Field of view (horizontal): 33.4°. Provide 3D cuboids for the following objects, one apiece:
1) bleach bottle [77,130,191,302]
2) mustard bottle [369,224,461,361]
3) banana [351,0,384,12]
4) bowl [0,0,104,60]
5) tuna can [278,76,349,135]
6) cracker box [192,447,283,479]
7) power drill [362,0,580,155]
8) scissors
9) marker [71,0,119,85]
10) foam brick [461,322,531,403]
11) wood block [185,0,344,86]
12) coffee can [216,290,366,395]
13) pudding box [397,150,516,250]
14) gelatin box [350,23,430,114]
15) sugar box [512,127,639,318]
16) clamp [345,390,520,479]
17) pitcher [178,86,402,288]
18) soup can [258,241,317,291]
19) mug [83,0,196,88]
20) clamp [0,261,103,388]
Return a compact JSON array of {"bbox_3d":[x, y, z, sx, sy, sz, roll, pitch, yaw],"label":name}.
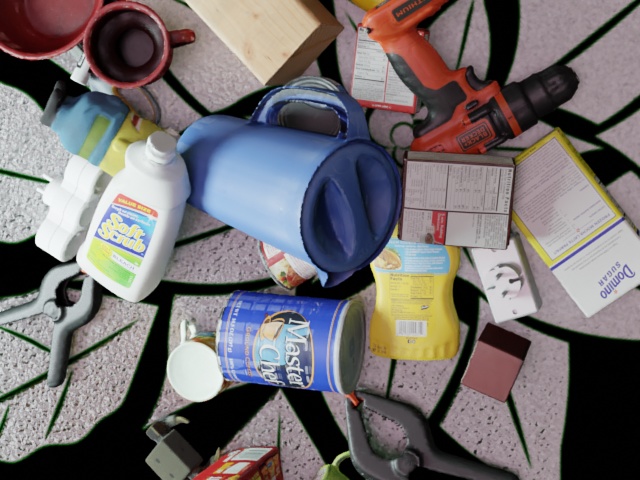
[{"bbox_3d":[-0.198,-0.034,1.153,0.102,0.068,0.251,36,142,7],"label":"bleach bottle"},{"bbox_3d":[0.101,0.029,1.137,0.096,0.058,0.192,1,99,15],"label":"mustard bottle"},{"bbox_3d":[0.034,-0.308,1.121,0.069,0.037,0.198,-32,89,2],"label":"banana"},{"bbox_3d":[-0.309,-0.281,1.216,0.162,0.055,0.162,0,89,13],"label":"bowl"},{"bbox_3d":[-0.006,-0.135,1.160,0.086,0.033,0.086,3,99,18],"label":"tuna can"},{"bbox_3d":[-0.091,0.359,1.196,0.072,0.164,0.214,-6,96,21],"label":"cracker box"},{"bbox_3d":[0.143,-0.178,1.070,0.184,0.057,0.187,-30,102,9],"label":"power drill"},{"bbox_3d":[-0.274,-0.183,1.249,0.202,0.016,0.096,37,107,10],"label":"scissors"},{"bbox_3d":[-0.251,-0.235,1.221,0.020,0.020,0.121,28,95,12],"label":"marker"},{"bbox_3d":[0.184,0.128,1.116,0.051,0.078,0.053,24,105,12],"label":"foam brick"},{"bbox_3d":[-0.084,-0.269,1.134,0.206,0.090,0.090,47,109,6],"label":"wood block"},{"bbox_3d":[-0.030,0.111,1.169,0.140,0.102,0.103,4,100,18],"label":"coffee can"},{"bbox_3d":[0.136,-0.040,1.068,0.113,0.039,0.090,4,107,3],"label":"pudding box"},{"bbox_3d":[0.073,-0.182,1.128,0.073,0.030,0.089,10,104,17],"label":"gelatin box"},{"bbox_3d":[0.258,-0.018,1.087,0.093,0.048,0.176,-37,89,20],"label":"sugar box"},{"bbox_3d":[0.107,0.243,1.169,0.164,0.036,0.210,-33,78,-4],"label":"clamp"},{"bbox_3d":[-0.042,-0.068,1.090,0.243,0.145,0.149,21,65,45],"label":"pitcher"},{"bbox_3d":[-0.008,0.001,1.163,0.102,0.068,0.068,-31,88,19],"label":"soup can"},{"bbox_3d":[-0.195,-0.215,1.178,0.117,0.081,0.093,-13,95,1],"label":"mug"},{"bbox_3d":[-0.326,0.082,1.296,0.120,0.039,0.171,33,102,5],"label":"clamp"}]
